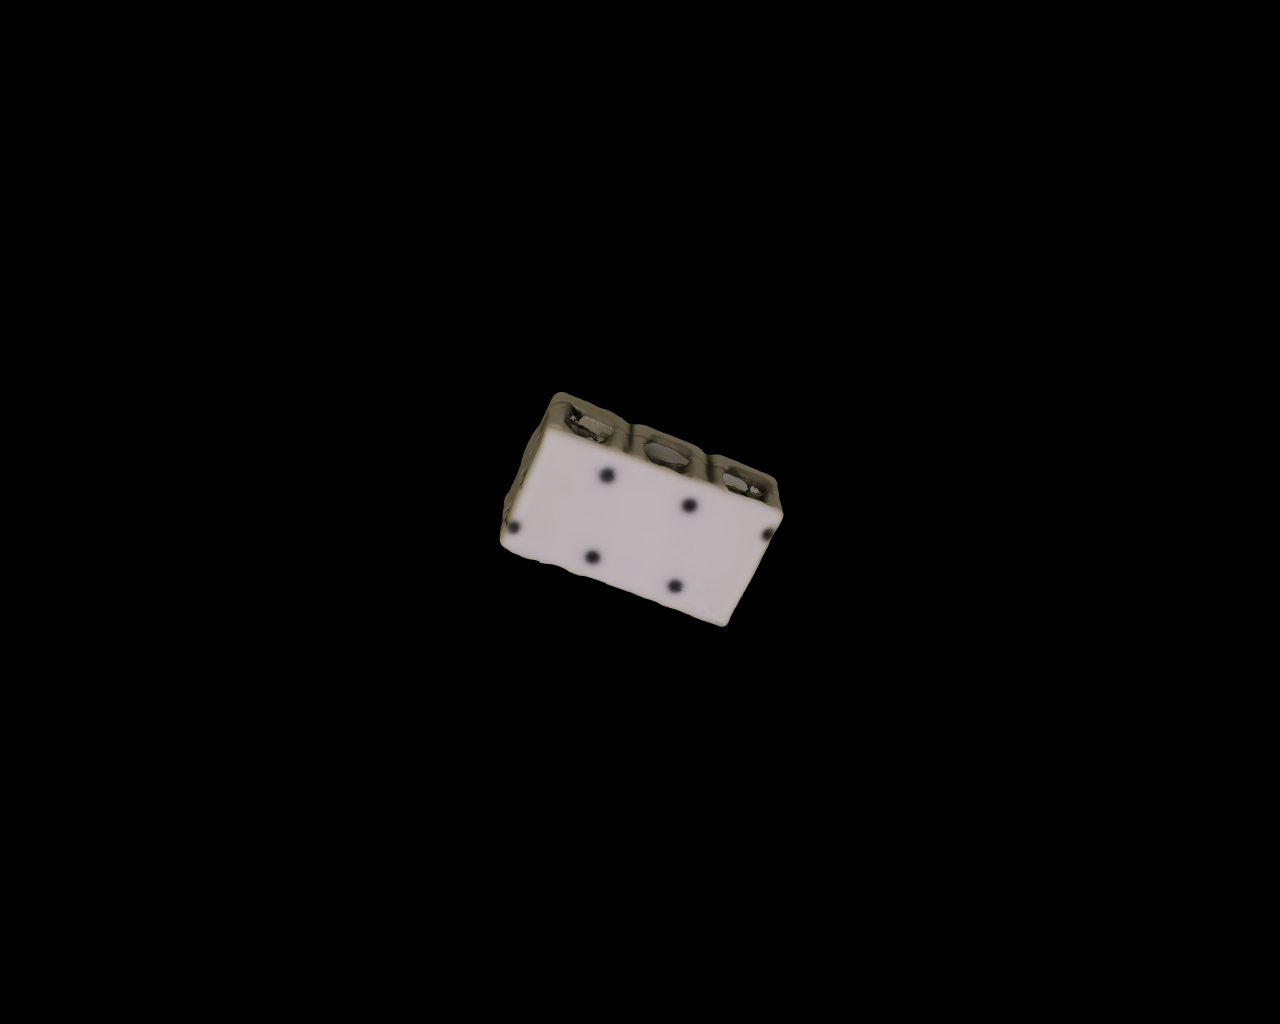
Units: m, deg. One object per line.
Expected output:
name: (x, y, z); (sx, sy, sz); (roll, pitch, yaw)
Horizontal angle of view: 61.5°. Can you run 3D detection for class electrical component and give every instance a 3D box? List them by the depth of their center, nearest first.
electrical component: (0.001, -0.003, 0.650); (0.150, 0.089, 0.062); (21, 25, -10)
